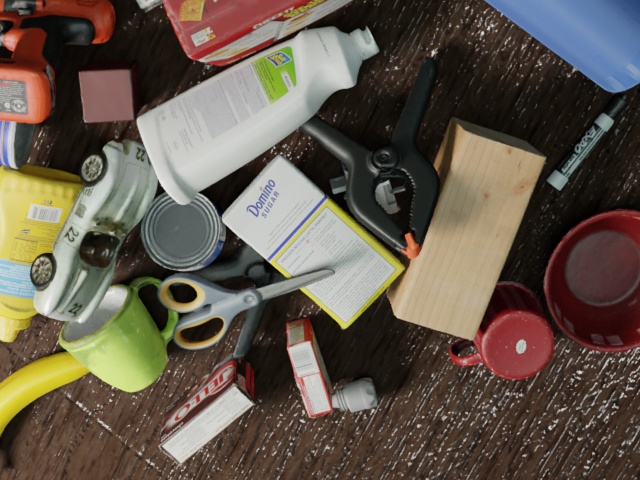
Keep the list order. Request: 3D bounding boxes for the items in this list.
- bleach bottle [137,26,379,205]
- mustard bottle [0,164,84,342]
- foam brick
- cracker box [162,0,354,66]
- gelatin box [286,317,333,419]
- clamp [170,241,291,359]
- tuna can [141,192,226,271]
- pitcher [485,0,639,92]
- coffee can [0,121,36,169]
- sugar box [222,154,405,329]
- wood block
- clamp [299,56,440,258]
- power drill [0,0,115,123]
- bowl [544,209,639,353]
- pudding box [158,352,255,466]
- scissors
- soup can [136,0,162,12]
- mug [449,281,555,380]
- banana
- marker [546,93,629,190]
[{"bbox_3d":[-0.054,-0.137,1.074,0.251,0.068,0.102,-27,66,6],"label":"bleach bottle"},{"bbox_3d":[-0.308,0.019,1.124,0.096,0.058,0.192,10,107,-29],"label":"mustard bottle"},{"bbox_3d":[-0.210,-0.150,1.073,0.051,0.078,0.053,-3,106,-4],"label":"foam brick"},{"bbox_3d":[-0.047,-0.229,0.986,0.164,0.213,0.072,-25,96,5],"label":"cracker box"},{"bbox_3d":[-0.012,0.139,1.166,0.030,0.073,0.089,-16,107,3],"label":"gelatin box"},{"bbox_3d":[-0.077,0.033,1.151,0.120,0.039,0.171,41,93,-14],"label":"clamp"},{"bbox_3d":[-0.142,-0.010,1.123,0.086,0.033,0.086,-1,85,8],"label":"tuna can"},{"bbox_3d":[0.240,-0.264,1.044,0.242,0.145,0.149,36,113,-15],"label":"pitcher"},{"bbox_3d":[-0.358,-0.134,1.057,0.140,0.103,0.103,11,105,-6],"label":"coffee can"},{"bbox_3d":[-0.007,0.001,1.110,0.176,0.048,0.093,43,95,-8],"label":"sugar box"},{"bbox_3d":[0.149,-0.013,1.121,0.090,0.091,0.206,17,105,-7],"label":"wood block"},{"bbox_3d":[0.073,-0.085,1.078,0.164,0.036,0.210,-24,69,1],"label":"clamp"},{"bbox_3d":[-0.300,-0.186,1.006,0.184,0.187,0.057,4,130,1],"label":"power drill"},{"bbox_3d":[0.317,0.038,1.161,0.162,0.055,0.162,-1,106,-3],"label":"bowl"},{"bbox_3d":[-0.122,0.182,1.164,0.113,0.090,0.039,-42,104,9],"label":"pudding box"},{"bbox_3d":[-0.088,0.048,1.107,0.202,0.016,0.096,-34,103,26],"label":"scissors"},{"bbox_3d":[-0.161,-0.271,0.981,0.068,0.068,0.102,-30,104,6],"label":"soup can"},{"bbox_3d":[0.196,0.105,1.161,0.117,0.081,0.093,-22,106,4],"label":"mug"},{"bbox_3d":[-0.331,0.181,1.185,0.069,0.037,0.198,37,103,-31],"label":"banana"},{"bbox_3d":[0.287,-0.106,1.138,0.020,0.020,0.121,35,102,-11],"label":"marker"}]
